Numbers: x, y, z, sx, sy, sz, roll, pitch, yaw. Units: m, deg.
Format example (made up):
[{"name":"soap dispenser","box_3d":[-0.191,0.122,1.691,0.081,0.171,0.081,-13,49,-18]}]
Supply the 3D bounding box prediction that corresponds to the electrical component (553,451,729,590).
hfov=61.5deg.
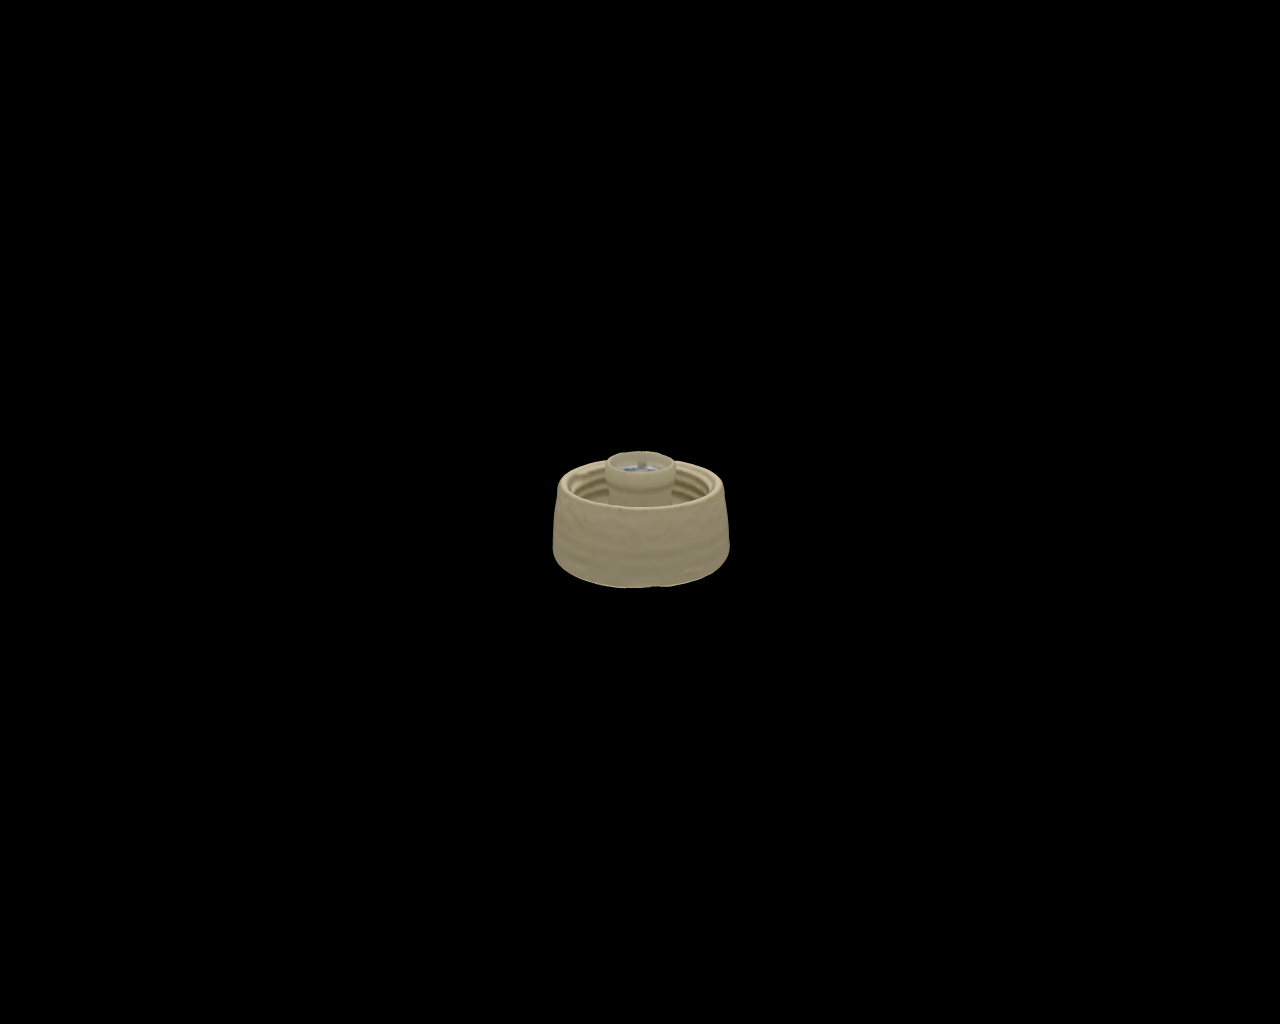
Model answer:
[{"name":"electrical component","box_3d":[0.001,-0.003,0.650,0.108,0.060,0.108,0,20,0]}]
